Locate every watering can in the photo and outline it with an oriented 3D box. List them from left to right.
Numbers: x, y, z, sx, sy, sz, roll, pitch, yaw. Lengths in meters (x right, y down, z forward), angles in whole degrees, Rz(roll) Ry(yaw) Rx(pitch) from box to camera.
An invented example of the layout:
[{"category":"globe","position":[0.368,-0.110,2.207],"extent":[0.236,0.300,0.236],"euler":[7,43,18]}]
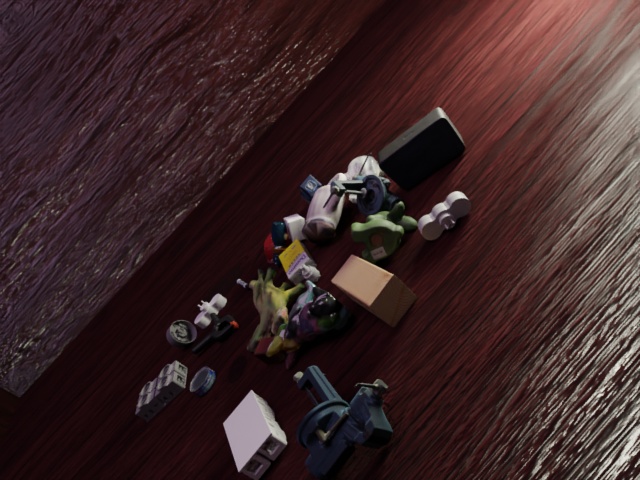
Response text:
[{"category":"watering can","position":[0.005,-0.086,1.710],"extent":[0.342,0.104,0.229],"euler":[133,157,-61]}]

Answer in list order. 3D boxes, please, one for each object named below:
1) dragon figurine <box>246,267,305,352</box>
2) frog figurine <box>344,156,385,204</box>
[{"category":"dragon figurine","position":[-0.175,0.218,1.561],"extent":[0.406,0.121,0.247],"euler":[-20,43,61]},{"category":"frog figurine","position":[0.127,-0.192,1.658],"extent":[0.138,0.120,0.162],"euler":[12,49,41]}]
